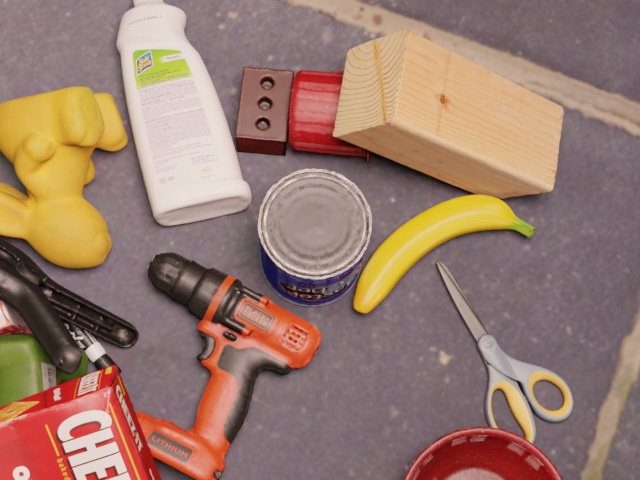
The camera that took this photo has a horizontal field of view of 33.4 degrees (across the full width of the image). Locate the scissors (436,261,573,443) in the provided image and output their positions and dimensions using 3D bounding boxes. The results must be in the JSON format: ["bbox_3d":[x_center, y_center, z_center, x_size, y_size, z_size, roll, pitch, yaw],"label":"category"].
[{"bbox_3d":[0.186,0.106,1.052,0.096,0.016,0.202,-12,77,-6],"label":"scissors"}]

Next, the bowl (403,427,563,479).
[{"bbox_3d":[0.149,0.257,0.995,0.162,0.055,0.162,0,77,-1],"label":"bowl"}]

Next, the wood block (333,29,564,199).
[{"bbox_3d":[0.126,-0.113,1.014,0.205,0.090,0.091,19,74,-33],"label":"wood block"}]

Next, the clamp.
[{"bbox_3d":[-0.268,0.046,0.969,0.210,0.164,0.036,37,96,-2],"label":"clamp"}]

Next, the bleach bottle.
[{"bbox_3d":[-0.144,-0.145,1.081,0.102,0.068,0.251,-12,75,-6],"label":"bleach bottle"}]

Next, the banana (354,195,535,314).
[{"bbox_3d":[0.111,0.003,1.058,0.197,0.037,0.070,-26,59,-4],"label":"banana"}]

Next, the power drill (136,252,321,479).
[{"bbox_3d":[-0.116,0.122,1.019,0.184,0.057,0.187,28,78,5],"label":"power drill"}]

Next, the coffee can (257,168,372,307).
[{"bbox_3d":[-0.007,0.001,1.008,0.103,0.140,0.103,0,77,-2],"label":"coffee can"}]

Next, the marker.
[{"bbox_3d":[-0.234,0.091,1.043,0.020,0.020,0.121,-38,80,-10],"label":"marker"}]

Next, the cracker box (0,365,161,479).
[{"bbox_3d":[-0.245,0.222,0.895,0.213,0.072,0.164,-20,102,-3],"label":"cracker box"}]

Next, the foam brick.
[{"bbox_3d":[-0.055,-0.131,1.084,0.053,0.051,0.078,5,76,-1],"label":"foam brick"}]

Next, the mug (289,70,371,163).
[{"bbox_3d":[0.015,-0.135,1.075,0.081,0.093,0.117,5,46,4],"label":"mug"}]

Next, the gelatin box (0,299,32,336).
[{"bbox_3d":[-0.319,0.088,1.006,0.073,0.089,0.030,-24,81,-7],"label":"gelatin box"}]
